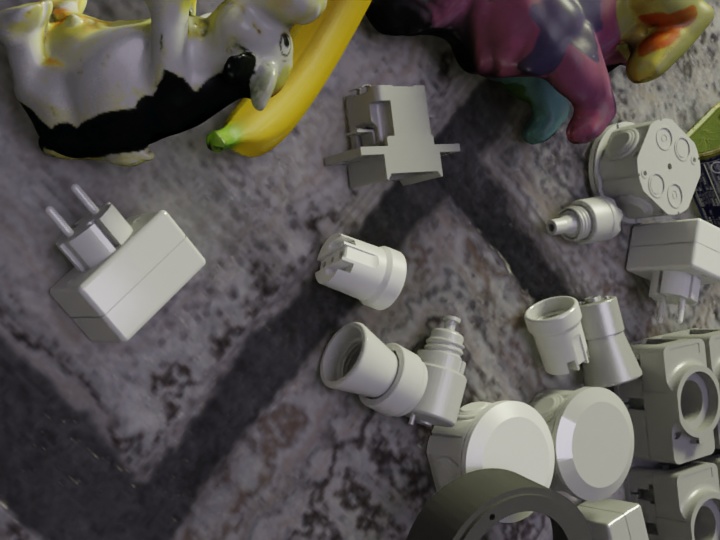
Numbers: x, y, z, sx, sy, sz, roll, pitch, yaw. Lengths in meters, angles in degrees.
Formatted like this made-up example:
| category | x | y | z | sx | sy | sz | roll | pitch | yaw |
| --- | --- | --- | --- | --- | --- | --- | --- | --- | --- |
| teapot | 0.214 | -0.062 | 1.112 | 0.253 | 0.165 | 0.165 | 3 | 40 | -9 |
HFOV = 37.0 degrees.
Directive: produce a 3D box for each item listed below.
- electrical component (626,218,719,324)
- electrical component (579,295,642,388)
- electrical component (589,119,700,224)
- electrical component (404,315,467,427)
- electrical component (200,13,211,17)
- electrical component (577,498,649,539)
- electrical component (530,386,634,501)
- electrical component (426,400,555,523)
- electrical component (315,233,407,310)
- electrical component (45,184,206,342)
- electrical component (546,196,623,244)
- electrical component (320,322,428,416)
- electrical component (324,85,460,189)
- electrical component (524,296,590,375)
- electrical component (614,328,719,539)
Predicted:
| category | x | y | z | sx | sy | sz | roll | pitch | yaw |
| --- | --- | --- | --- | --- | --- | --- | --- | --- | --- |
| electrical component | 0.247 | 0.005 | 0.840 | 0.047 | 0.066 | 0.076 | 20 | 76 | -33 |
| electrical component | 0.183 | 0.052 | 0.808 | 0.044 | 0.044 | 0.065 | -15 | 92 | -35 |
| electrical component | 0.221 | -0.077 | 0.835 | 0.080 | 0.051 | 0.080 | 2 | 86 | -35 |
| electrical component | 0.052 | 0.068 | 0.714 | 0.040 | 0.040 | 0.078 | 26 | 73 | -32 |
| electrical component | -0.081 | -0.127 | 0.617 | 0.048 | 0.062 | 0.048 | 2 | 86 | -35 |
| electrical component | 0.171 | 0.213 | 0.786 | 0.077 | 0.047 | 0.065 | -20 | 99 | -34 |
| electrical component | 0.156 | 0.124 | 0.778 | 0.080 | 0.051 | 0.080 | 2 | 86 | -35 |
| electrical component | 0.089 | 0.128 | 0.730 | 0.080 | 0.051 | 0.080 | 2 | 86 | -35 |
| electrical component | 0.000 | 0.000 | 0.682 | 0.046 | 0.040 | 0.040 | 21 | 76 | -27 |
| electrical component | -0.137 | -0.010 | 0.580 | 0.065 | 0.047 | 0.076 | -48 | 114 | -27 |
| electrical component | 0.165 | -0.036 | 0.804 | 0.061 | 0.035 | 0.035 | -10 | 93 | -33 |
| electrical component | 0.009 | 0.064 | 0.681 | 0.055 | 0.045 | 0.045 | 31 | 71 | -31 |
| electrical component | 0.020 | -0.088 | 0.700 | 0.081 | 0.042 | 0.063 | -7 | 88 | -36 |
| electrical component | 0.145 | 0.048 | 0.783 | 0.040 | 0.040 | 0.046 | -32 | 111 | -32 |
| electrical component | 0.265 | 0.145 | 0.849 | 0.105 | 0.060 | 0.186 | -7 | 92 | -35 |
